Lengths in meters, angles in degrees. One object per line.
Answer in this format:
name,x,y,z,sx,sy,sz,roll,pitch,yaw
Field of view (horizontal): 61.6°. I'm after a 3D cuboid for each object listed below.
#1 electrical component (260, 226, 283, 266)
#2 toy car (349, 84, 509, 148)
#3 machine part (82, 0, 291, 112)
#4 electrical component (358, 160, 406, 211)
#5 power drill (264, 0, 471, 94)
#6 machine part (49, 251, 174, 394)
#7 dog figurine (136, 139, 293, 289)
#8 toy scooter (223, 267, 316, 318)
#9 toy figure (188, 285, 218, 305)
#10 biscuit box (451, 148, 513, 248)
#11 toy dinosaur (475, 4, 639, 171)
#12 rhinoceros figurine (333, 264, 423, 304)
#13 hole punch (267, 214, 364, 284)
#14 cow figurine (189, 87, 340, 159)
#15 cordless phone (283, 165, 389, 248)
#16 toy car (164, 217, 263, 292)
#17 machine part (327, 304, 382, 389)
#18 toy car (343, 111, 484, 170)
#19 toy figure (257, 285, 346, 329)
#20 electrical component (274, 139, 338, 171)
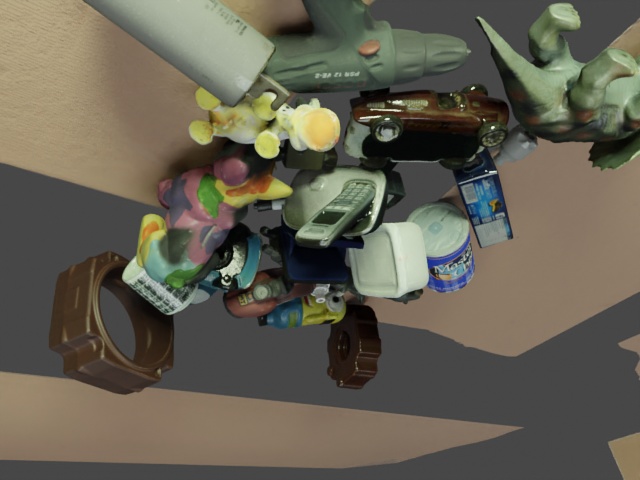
electrical component,-0.063,0.014,0.886,0.021,0.063,0.094,-28,143,25
toy car,0.138,-0.160,0.659,0.202,0.089,0.053,2,145,-13
machine part,-0.129,-0.203,0.500,0.243,0.079,0.079,34,130,-19
electrical component,0.088,-0.082,0.798,0.075,0.048,0.119,12,142,-29
power drill,0.042,-0.238,0.542,0.232,0.086,0.207,-9,154,5
machine part,-0.329,0.134,0.879,0.087,0.201,0.201,-22,143,14
dog figurine,-0.135,-0.037,0.692,0.108,0.191,0.219,28,153,-33
toy scooter,-0.068,0.079,0.919,0.135,0.075,0.184,-19,178,43
toy figure,-0.190,0.069,0.947,0.154,0.058,0.064,-26,165,21
biscuit box,0.256,-0.064,0.847,0.059,0.063,0.202,-19,144,15
toy dinosaur,0.330,-0.172,0.671,0.405,0.131,0.192,8,142,-13
rhinoceros figurine,0.106,0.075,1.016,0.190,0.073,0.112,13,151,-31
hole punch,-0.002,-0.003,0.831,0.142,0.116,0.092,0,139,-19
cow figurine,-0.054,-0.134,0.613,0.167,0.098,0.068,13,108,10
cordless phone,-0.002,-0.032,0.705,0.147,0.184,0.088,7,117,28
toy car,-0.178,0.025,0.848,0.162,0.109,0.103,13,163,-10
machine part,0.068,0.223,1.133,0.056,0.179,0.179,10,142,-20
toy car,0.131,-0.138,0.720,0.202,0.056,0.073,-1,139,-13
toy figure,-0.037,0.131,1.051,0.180,0.082,0.089,-8,165,-14
electrical component,-0.026,-0.123,0.717,0.102,0.045,0.078,-3,117,-13
